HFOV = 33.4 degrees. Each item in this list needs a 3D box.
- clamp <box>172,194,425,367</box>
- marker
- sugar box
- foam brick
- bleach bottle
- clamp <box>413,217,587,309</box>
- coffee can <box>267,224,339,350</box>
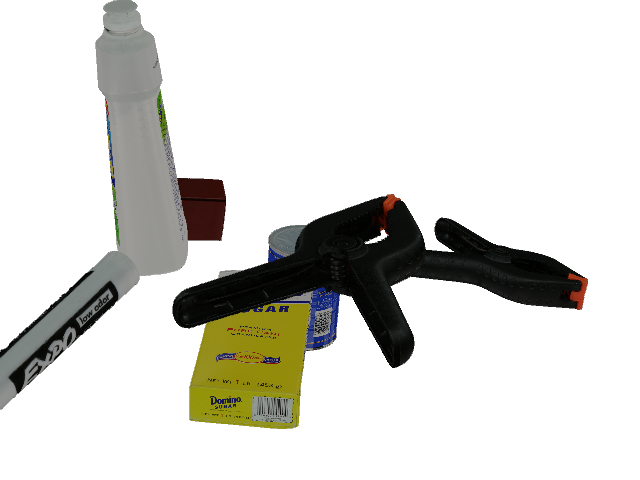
[{"bbox_3d":[0.005,0.019,0.741,0.165,0.036,0.209,6,27,17],"label":"clamp"},{"bbox_3d":[-0.120,0.046,0.444,0.020,0.020,0.121,0,35,40],"label":"marker"},{"bbox_3d":[-0.058,0.092,0.954,0.093,0.048,0.176,5,34,0],"label":"sugar box"},{"bbox_3d":[-0.144,-0.034,1.161,0.078,0.051,0.053,2,27,-8],"label":"foam brick"},{"bbox_3d":[-0.163,-0.095,0.954,0.068,0.251,0.102,-7,36,-7],"label":"bleach bottle"},{"bbox_3d":[0.158,0.020,0.971,0.171,0.039,0.120,16,30,15],"label":"clamp"},{"bbox_3d":[-0.023,0.063,1.437,0.103,0.140,0.103,4,24,-2],"label":"coffee can"}]
